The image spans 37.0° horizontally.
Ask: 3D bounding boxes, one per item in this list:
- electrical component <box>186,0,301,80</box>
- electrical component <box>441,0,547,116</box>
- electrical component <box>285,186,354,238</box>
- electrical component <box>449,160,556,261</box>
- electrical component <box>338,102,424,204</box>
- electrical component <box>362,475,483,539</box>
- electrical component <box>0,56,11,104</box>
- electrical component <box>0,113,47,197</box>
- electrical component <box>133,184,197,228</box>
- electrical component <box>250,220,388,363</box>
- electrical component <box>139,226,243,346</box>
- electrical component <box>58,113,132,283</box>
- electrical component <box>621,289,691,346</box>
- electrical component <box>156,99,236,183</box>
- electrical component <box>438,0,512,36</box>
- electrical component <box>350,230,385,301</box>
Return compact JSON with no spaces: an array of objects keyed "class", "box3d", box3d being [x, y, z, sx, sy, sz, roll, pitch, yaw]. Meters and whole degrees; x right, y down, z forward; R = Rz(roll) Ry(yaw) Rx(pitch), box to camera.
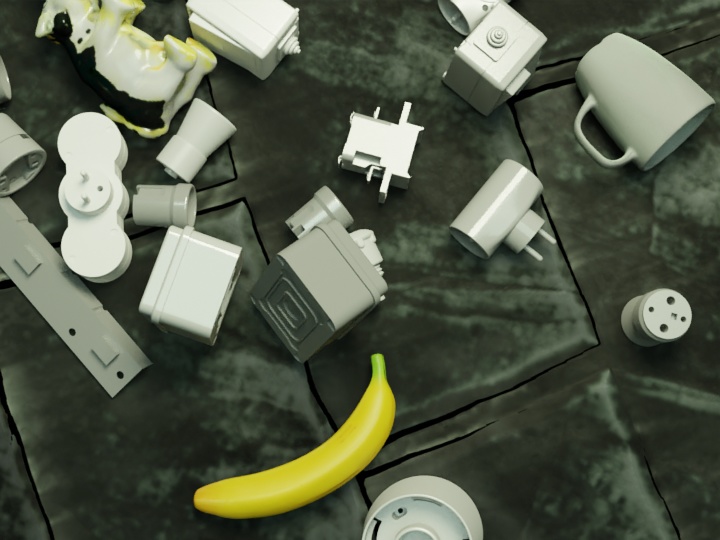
[{"class":"electrical component","box3d":[-0.096,-0.207,0.920,0.096,0.061,0.061,36,81,2]},{"class":"electrical component","box3d":[0.116,-0.178,0.910,0.061,0.096,0.061,40,82,3]},{"class":"electrical component","box3d":[-0.035,-0.042,0.911,0.046,0.040,0.040,-39,85,-3]},{"class":"electrical component","box3d":[0.130,-0.040,0.918,0.079,0.043,0.077,39,82,3]},{"class":"electrical component","box3d":[0.017,-0.103,0.922,0.064,0.042,0.081,15,80,3]},{"class":"electrical component","box3d":[0.050,0.221,0.876,0.099,0.064,0.099,0,89,8]},{"class":"electrical component","box3d":[-0.344,-0.173,0.909,0.077,0.044,0.079,-14,83,-5]},{"class":"electrical component","box3d":[-0.299,-0.097,0.896,0.055,0.055,0.047,-43,82,-8]},{"class":"electrical component","box3d":[-0.164,-0.053,0.905,0.046,0.040,0.040,3,81,3]},{"class":"electrical component","box3d":[-0.034,0.018,0.862,0.057,0.113,0.078,-35,85,-26]},{"class":"electrical component","box3d":[-0.134,0.014,0.859,0.057,0.113,0.078,20,81,-3]},{"class":"electrical component","box3d":[-0.221,-0.062,0.885,0.052,0.073,0.138,-4,82,-4]},{"class":"electrical component","box3d":[0.250,0.040,0.907,0.045,0.055,0.045,0,82,-3]},{"class":"electrical component","box3d":[-0.142,-0.107,0.914,0.044,0.044,0.065,37,86,2]},{"class":"electrical component","box3d":[0.099,-0.261,0.948,0.077,0.044,0.079,-40,86,-8]},{"class":"electrical component","box3d":[0.000,0.000,0.904,0.048,0.048,0.062,-26,90,-7]}]
